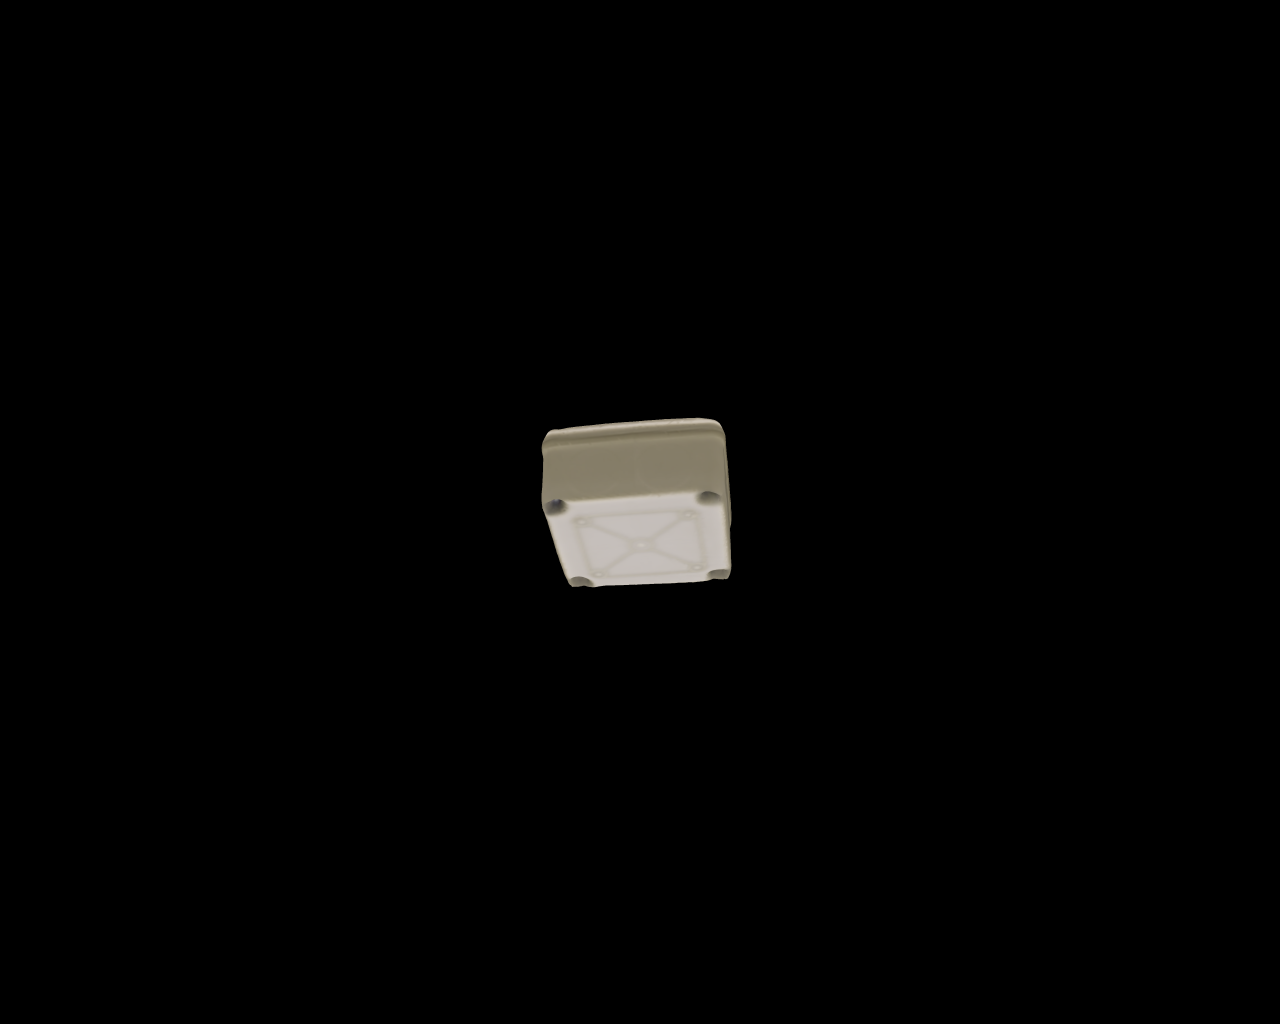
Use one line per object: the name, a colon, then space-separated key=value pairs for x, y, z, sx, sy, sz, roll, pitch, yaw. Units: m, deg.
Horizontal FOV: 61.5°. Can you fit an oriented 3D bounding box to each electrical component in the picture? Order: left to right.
electrical component: x=0.001 y=-0.003 z=0.650 sx=0.109 sy=0.056 sz=0.108 roll=-3 pitch=-33 yaw=5
